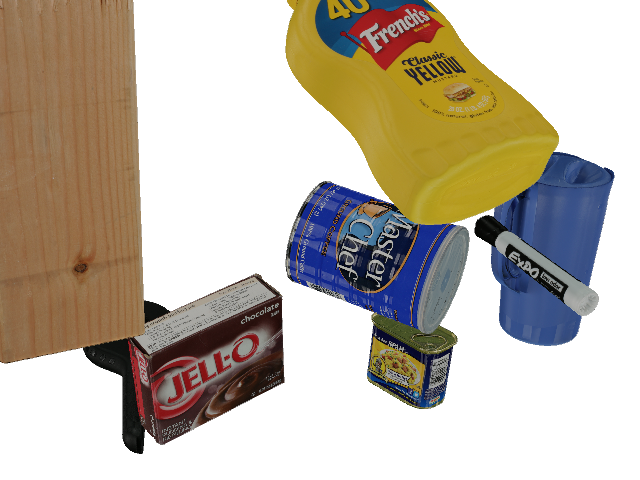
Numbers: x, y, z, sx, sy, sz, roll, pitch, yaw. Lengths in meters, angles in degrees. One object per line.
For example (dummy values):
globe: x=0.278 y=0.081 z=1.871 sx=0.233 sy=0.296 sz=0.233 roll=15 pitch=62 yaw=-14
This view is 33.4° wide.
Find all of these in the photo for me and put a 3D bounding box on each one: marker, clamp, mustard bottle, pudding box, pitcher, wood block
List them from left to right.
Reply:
wood block: x=-0.161 y=-0.046 z=0.618 sx=0.090 sy=0.206 sz=0.090 roll=-10 pitch=25 yaw=-28
clamp: x=-0.151 y=0.104 z=1.005 sx=0.164 sy=0.036 sz=0.210 roll=-18 pitch=40 yaw=-31
pudding box: x=-0.081 y=0.085 z=0.777 sx=0.113 sy=0.090 sz=0.039 roll=-26 pitch=46 yaw=-29
mustard bottle: x=0.036 y=-0.097 z=0.584 sx=0.096 sy=0.192 sz=0.058 roll=-20 pitch=-32 yaw=-28
marker: x=0.150 y=0.015 z=0.758 sx=0.020 sy=0.020 sz=0.121 roll=0 pitch=28 yaw=-34
pitcher: x=0.294 y=0.014 z=1.404 sx=0.149 sy=0.243 sz=0.145 roll=5 pitch=24 yaw=5

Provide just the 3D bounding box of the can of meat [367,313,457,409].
can of meat: x=0.103 y=0.136 z=1.233 sx=0.057 sy=0.084 sz=0.102 roll=-19 pitch=35 yaw=-42

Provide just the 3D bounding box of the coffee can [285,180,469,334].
coffee can: x=0.053 y=0.014 z=0.986 sx=0.140 sy=0.103 sz=0.102 roll=20 pitch=7 yaw=20
